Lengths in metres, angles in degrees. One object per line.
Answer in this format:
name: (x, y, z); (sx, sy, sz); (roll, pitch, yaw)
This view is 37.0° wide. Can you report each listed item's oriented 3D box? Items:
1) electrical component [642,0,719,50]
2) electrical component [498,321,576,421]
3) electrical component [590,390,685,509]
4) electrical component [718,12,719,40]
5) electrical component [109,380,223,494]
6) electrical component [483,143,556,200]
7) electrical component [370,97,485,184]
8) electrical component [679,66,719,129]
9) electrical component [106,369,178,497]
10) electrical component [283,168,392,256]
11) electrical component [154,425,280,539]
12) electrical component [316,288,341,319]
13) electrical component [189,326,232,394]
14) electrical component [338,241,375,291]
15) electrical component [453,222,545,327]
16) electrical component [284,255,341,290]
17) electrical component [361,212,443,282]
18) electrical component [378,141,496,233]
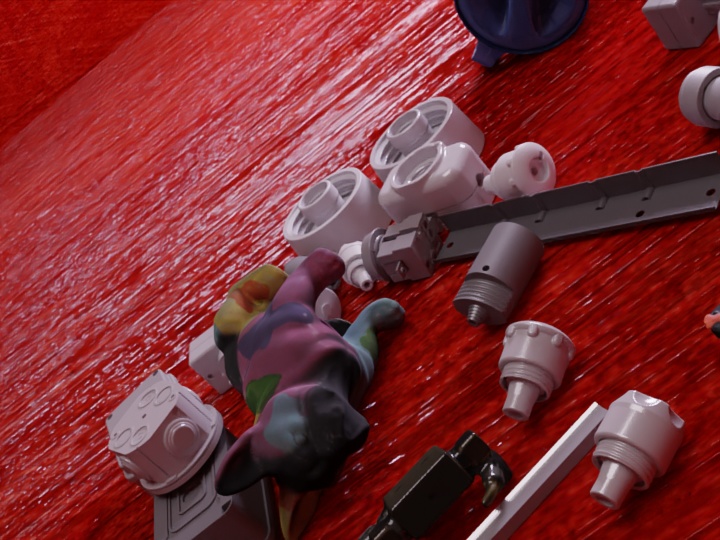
electrical component: (0.293, -0.230, 0.892); (0.083, 0.047, 0.076); (-52, 29, -17)
electrical component: (0.111, 0.068, 0.701); (0.048, 0.048, 0.062); (-10, 48, 48)
electrical component: (0.149, 0.102, 0.594); (0.043, 0.043, 0.062); (1, 51, 55)
electrical component: (0.305, -0.185, 0.810); (0.055, 0.048, 0.066); (-2, 47, 43)
electrical component: (-0.150, 0.128, 0.830); (0.080, 0.051, 0.080); (-33, 27, 20)
electrical component: (0.129, -0.077, 0.896); (0.062, 0.048, 0.048); (-15, 37, 56)
electrical component: (0.059, -0.120, 1.038); (0.108, 0.060, 0.108); (-33, 28, 20)
electrical component: (0.264, -0.123, 0.773); (0.045, 0.045, 0.055); (-46, 26, -7)
electrical component: (-0.178, 0.148, 0.968); (0.078, 0.057, 0.113); (-44, 26, -3)
electrical component: (-0.027, -0.053, 1.057); (0.108, 0.060, 0.108); (-33, 27, 20)
electrical component: (-0.109, 0.184, 0.816); (0.078, 0.057, 0.113); (-39, 26, 9)
electrical component: (-0.051, 0.038, 0.976); (0.078, 0.040, 0.040); (-7, 43, 51)
electrical component: (-0.112, 0.078, 0.992); (0.083, 0.047, 0.075); (-37, 27, 12)
electrical component: (0.000, 0.000, 0.969); (0.035, 0.035, 0.061); (-39, 28, 8)
electrical component: (0.102, 0.008, 0.802); (0.043, 0.043, 0.081); (-6, 44, 51)
electrical component: (-0.042, 0.009, 1.004); (0.062, 0.043, 0.043); (4, 52, 55)
electrical component: (0.035, -0.016, 0.933); (0.055, 0.048, 0.066); (-14, 37, 33)
electrical component: (0.066, -0.072, 0.956); (0.095, 0.059, 0.053); (-16, 36, 43)
